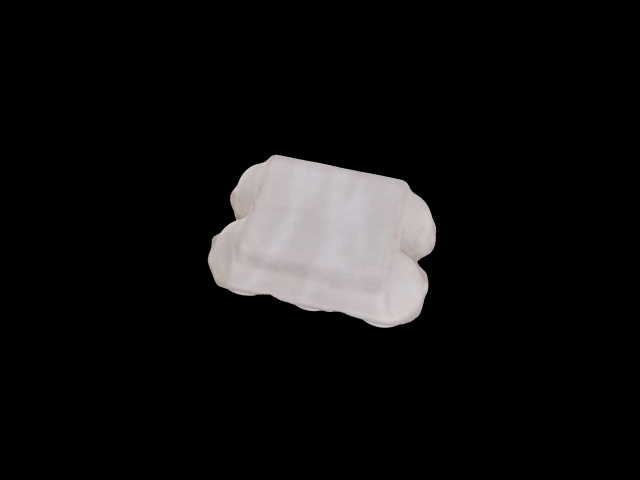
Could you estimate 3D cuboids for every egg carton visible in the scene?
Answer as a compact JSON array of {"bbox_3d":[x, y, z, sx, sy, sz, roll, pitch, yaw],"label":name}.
[{"bbox_3d":[0.004,0.001,0.400,0.150,0.069,0.107,11,60,7],"label":"egg carton"}]
